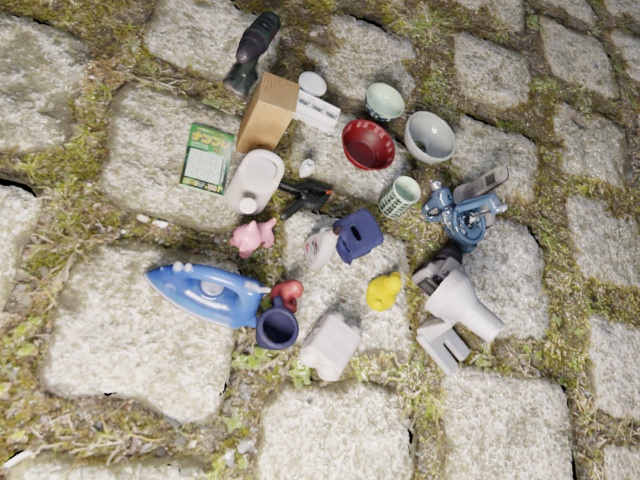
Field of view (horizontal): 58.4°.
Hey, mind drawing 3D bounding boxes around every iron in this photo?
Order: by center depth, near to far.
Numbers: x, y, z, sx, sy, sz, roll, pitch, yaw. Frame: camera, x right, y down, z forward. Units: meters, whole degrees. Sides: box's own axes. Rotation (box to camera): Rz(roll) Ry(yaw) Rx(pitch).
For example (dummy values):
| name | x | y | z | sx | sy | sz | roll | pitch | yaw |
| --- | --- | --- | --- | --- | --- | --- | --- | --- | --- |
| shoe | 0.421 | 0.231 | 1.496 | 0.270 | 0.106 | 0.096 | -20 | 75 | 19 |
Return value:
| name | x | y | z | sx | sy | sz | roll | pitch | yaw |
| --- | --- | --- | --- | --- | --- | --- | --- | --- | --- |
| iron | -0.228 | 0.091 | 1.179 | 0.259 | 0.141 | 0.118 | 20 | 59 | -15 |

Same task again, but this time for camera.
| name | x | y | z | sx | sy | sz | roll | pitch | yaw |
| --- | --- | --- | --- | --- | --- | --- | --- | --- | --- |
| camera | 0.332 | 0.086 | 1.470 | 0.143 | 0.100 | 0.137 | 40 | 56 | -2 |

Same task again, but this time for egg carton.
| name | x | y | z | sx | sy | sz | roll | pitch | yaw |
| --- | --- | --- | --- | --- | --- | --- | --- | --- | --- |
| egg carton | 0.024 | 0.234 | 1.271 | 0.107 | 0.069 | 0.150 | 38 | 56 | -4 |

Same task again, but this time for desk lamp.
| name | x | y | z | sx | sy | sz | roll | pitch | yaw |
| --- | --- | --- | --- | --- | --- | --- | --- | --- | --- |
| desk lamp | 0.320 | 0.188 | 1.346 | 0.118 | 0.213 | 0.203 | -38 | 85 | -34 |

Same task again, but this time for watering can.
| name | x | y | z | sx | sy | sz | roll | pitch | yaw |
| --- | --- | --- | --- | --- | --- | --- | --- | --- | --- |
| watering can | -0.142 | -0.134 | 1.298 | 0.101 | 0.193 | 0.173 | 3 | 65 | -23 |

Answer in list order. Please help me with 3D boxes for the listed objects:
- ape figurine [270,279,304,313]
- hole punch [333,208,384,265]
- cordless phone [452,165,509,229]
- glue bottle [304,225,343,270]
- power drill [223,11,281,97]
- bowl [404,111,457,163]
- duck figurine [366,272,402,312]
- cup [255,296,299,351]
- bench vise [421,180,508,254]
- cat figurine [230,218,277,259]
| name | x | y | z | sx | sy | sz | roll | pitch | yaw |
| --- | --- | --- | --- | --- | --- | --- | --- | --- | --- |
| ape figurine | -0.065 | 0.118 | 1.272 | 0.076 | 0.092 | 0.078 | 31 | 57 | -8 |
| hole punch | 0.089 | -0.010 | 1.408 | 0.101 | 0.091 | 0.108 | -22 | 76 | -32 |
| cordless phone | 0.453 | -0.114 | 1.573 | 0.094 | 0.184 | 0.147 | 5 | 64 | -23 |
| glue bottle | 0.012 | 0.005 | 1.315 | 0.037 | 0.173 | 0.078 | -6 | 69 | -27 |
| power drill | -0.174 | -0.460 | 1.434 | 0.076 | 0.208 | 0.230 | 28 | 57 | -10 |
| bowl | 0.305 | -0.284 | 1.654 | 0.168 | 0.074 | 0.167 | 11 | 62 | -20 |
| duck figurine | 0.162 | 0.120 | 1.382 | 0.077 | 0.086 | 0.105 | 38 | 56 | -4 |
| cup | -0.102 | 0.185 | 1.220 | 0.092 | 0.094 | 0.117 | 7 | 63 | -22 |
| bench vise | 0.372 | -0.077 | 1.496 | 0.207 | 0.219 | 0.122 | 36 | 56 | -5 |
| cat figurine | -0.148 | -0.012 | 1.282 | 0.128 | 0.117 | 0.067 | -32 | 82 | -33 |
